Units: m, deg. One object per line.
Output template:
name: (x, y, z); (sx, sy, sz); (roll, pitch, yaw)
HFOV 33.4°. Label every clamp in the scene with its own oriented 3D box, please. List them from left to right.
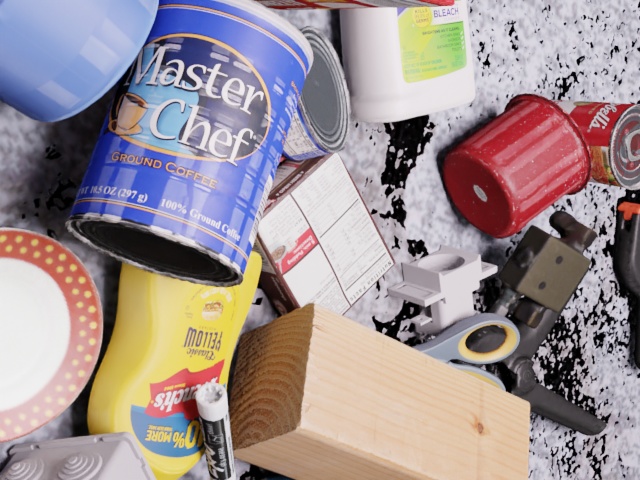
clamp: (0.167, 0.103, 0.912); (0.209, 0.036, 0.164); (-6, 94, -33)
clamp: (0.333, 0.032, 1.030); (0.120, 0.039, 0.171); (-33, 117, -30)

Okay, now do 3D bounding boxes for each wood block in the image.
wood block: (0.045, 0.131, 0.751); (0.205, 0.090, 0.091); (27, 55, -29)

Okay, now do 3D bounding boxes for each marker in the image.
marker: (-0.065, 0.137, 0.687); (0.020, 0.020, 0.121); (-34, 142, -29)

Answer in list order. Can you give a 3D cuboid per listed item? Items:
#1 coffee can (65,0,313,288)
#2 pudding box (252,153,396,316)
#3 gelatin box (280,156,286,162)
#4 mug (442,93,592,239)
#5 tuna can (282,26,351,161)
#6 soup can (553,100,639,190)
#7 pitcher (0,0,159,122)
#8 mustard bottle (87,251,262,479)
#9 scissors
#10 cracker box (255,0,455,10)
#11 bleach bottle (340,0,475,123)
coffee can: (-0.072, -0.056, 0.603); (0.102, 0.103, 0.140); (29, 71, -38)
pudding box: (-0.005, 0.001, 0.756); (0.090, 0.039, 0.113); (-44, 124, -25)
gelatin box: (-0.068, -0.075, 0.696); (0.073, 0.030, 0.089); (-37, 118, -28)
mug: (0.152, -0.048, 0.847); (0.081, 0.093, 0.117); (-34, 144, -23)
tuna can: (-0.011, -0.097, 0.711); (0.086, 0.034, 0.086); (38, 47, -56)
soup can: (0.219, -0.080, 0.877); (0.068, 0.102, 0.068); (-8, 104, -37)
pitcher: (-0.195, -0.156, 0.512); (0.242, 0.145, 0.149); (38, 72, -40)
mustard bottle: (-0.100, 0.091, 0.684); (0.096, 0.058, 0.191); (15, 90, -52)
scissors: (0.072, 0.077, 0.806); (0.201, 0.016, 0.096); (27, 104, -27)
cracker box: (0.018, -0.251, 0.645); (0.071, 0.164, 0.214); (5, 96, -41)
bleach bottle: (0.050, -0.214, 0.745); (0.102, 0.068, 0.251); (-18, 107, -36)
